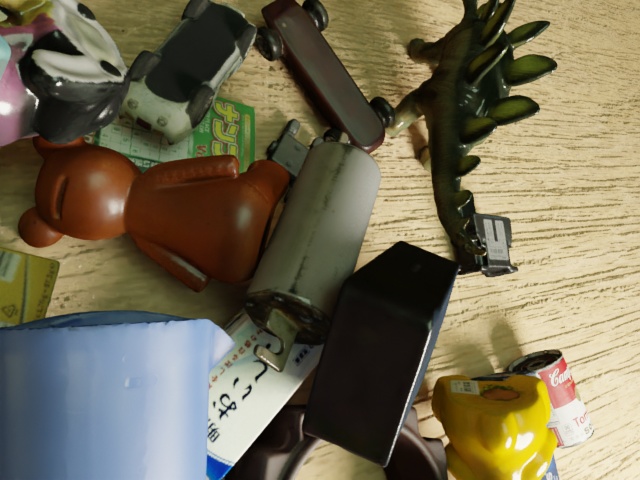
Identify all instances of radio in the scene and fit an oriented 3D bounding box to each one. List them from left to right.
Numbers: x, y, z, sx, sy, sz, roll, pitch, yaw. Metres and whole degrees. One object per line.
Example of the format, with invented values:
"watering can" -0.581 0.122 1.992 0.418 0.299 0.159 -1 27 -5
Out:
"radio" 0.064 0.084 0.472 0.229 0.073 0.131 -19 127 -69

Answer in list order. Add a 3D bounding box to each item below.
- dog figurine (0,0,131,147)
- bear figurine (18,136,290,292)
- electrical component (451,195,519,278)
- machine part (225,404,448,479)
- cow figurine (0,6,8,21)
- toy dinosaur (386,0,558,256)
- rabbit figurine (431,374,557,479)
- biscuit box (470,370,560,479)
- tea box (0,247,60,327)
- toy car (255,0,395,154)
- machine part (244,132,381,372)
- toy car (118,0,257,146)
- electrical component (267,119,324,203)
"dog figurine" -0.257 -0.077 0.349 0.108 0.219 0.191 58 20 11
"bear figurine" -0.137 -0.028 0.462 0.196 0.132 0.120 14 102 2
"electrical component" 0.210 -0.012 0.701 0.075 0.048 0.119 8 72 -31
"machine part" 0.022 0.248 0.475 0.201 0.087 0.201 8 71 -29
"cow figurine" -0.267 -0.159 0.436 0.167 0.068 0.098 -10 73 -33
"toy dinosaur" 0.169 -0.169 0.635 0.105 0.198 0.471 24 62 -21
"rabbit figurine" 0.181 0.234 0.528 0.122 0.162 0.173 0 99 3
"biscuit box" 0.230 0.257 0.617 0.059 0.063 0.202 -1 75 -32
"tea box" -0.251 0.087 0.363 0.098 0.068 0.169 20 66 -26
"toy car" 0.005 -0.186 0.623 0.089 0.053 0.202 -40 97 -16
"machine part" -0.001 -0.001 0.460 0.079 0.079 0.243 33 52 -19
"toy car" -0.123 -0.173 0.525 0.073 0.056 0.202 28 50 -10
"electrical component" -0.029 -0.085 0.588 0.063 0.021 0.094 33 61 -19
